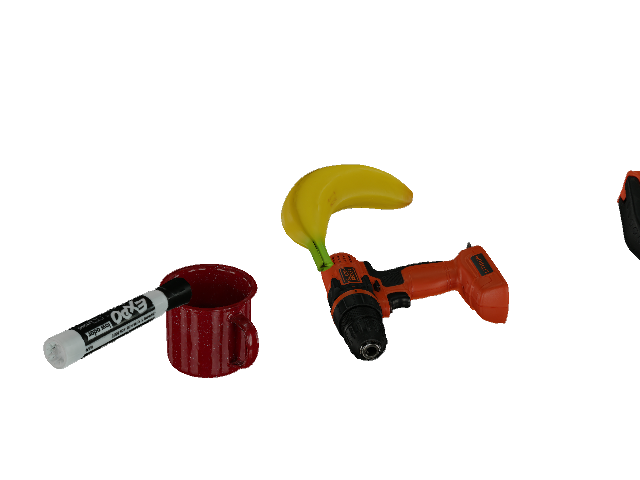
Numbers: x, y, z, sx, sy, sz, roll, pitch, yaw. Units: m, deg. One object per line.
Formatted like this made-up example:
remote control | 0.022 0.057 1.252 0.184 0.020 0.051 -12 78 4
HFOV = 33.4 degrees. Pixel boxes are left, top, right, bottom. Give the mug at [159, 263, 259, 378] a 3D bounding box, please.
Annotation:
mug | -0.100 0.083 1.027 0.117 0.081 0.093 25 34 38

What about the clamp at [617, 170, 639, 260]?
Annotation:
clamp | 0.267 0.013 0.703 0.120 0.039 0.171 -5 45 -24

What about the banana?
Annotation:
banana | 0.016 -0.029 0.859 0.037 0.069 0.197 -34 1 31

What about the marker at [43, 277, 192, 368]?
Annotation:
marker | -0.119 0.047 0.649 0.020 0.020 0.120 0 16 32

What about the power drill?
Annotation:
power drill | 0.101 0.062 1.143 0.187 0.057 0.184 -5 29 -8
